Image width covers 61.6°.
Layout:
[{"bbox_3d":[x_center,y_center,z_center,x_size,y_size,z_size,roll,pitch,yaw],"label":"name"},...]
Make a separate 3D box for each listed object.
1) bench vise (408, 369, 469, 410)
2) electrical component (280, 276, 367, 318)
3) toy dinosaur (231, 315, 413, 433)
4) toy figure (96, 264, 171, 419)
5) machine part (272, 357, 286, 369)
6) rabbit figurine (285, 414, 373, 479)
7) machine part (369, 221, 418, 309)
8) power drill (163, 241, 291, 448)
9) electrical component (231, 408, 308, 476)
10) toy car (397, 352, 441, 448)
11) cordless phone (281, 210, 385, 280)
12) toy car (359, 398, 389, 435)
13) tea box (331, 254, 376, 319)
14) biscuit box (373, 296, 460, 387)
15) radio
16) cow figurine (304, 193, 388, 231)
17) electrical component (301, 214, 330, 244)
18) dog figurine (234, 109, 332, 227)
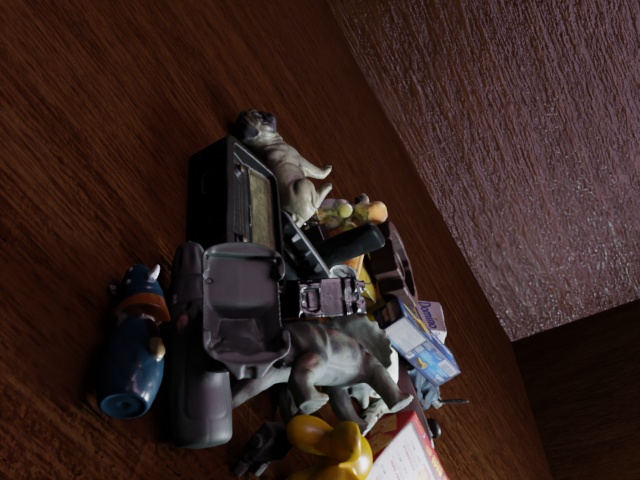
[{"bbox_3d":[0.213,0.244,1.171,0.223,0.129,0.241,41,44,-8],"label":"bench vise"},{"bbox_3d":[-0.013,0.085,0.796,0.115,0.134,0.058,2,84,-31],"label":"electrical component"},{"bbox_3d":[-0.006,0.173,0.759,0.404,0.131,0.192,28,22,-47],"label":"toy dinosaur"},{"bbox_3d":[-0.174,0.088,0.502,0.155,0.064,0.057,-99,-170,-47],"label":"toy figure"},{"bbox_3d":[-0.082,0.109,0.655,0.084,0.039,0.139,24,7,-13],"label":"machine part"},{"bbox_3d":[0.006,0.266,0.590,0.173,0.122,0.162,-42,126,-60],"label":"rabbit figurine"},{"bbox_3d":[0.141,0.053,1.058,0.179,0.056,0.179,-17,90,-74],"label":"machine part"},{"bbox_3d":[-0.107,0.074,0.519,0.086,0.207,0.232,8,63,-31],"label":"power drill"},{"bbox_3d":[-0.054,0.226,0.602,0.021,0.094,0.063,44,4,36],"label":"electrical component"},{"bbox_3d":[0.163,0.314,1.046,0.202,0.089,0.053,69,-20,8],"label":"toy car"},{"bbox_3d":[-0.002,-0.003,0.857,0.146,0.184,0.089,56,26,-25],"label":"cordless phone"},{"bbox_3d":[0.097,0.321,0.913,0.073,0.056,0.201,68,20,8],"label":"toy car"},{"bbox_3d":[0.054,0.066,1.044,0.068,0.098,0.170,56,24,-24],"label":"tea box"},{"bbox_3d":[0.184,0.195,1.015,0.202,0.059,0.063,45,17,-28],"label":"biscuit box"},{"bbox_3d":[-0.117,-0.031,0.761,0.131,0.073,0.230,43,29,-46],"label":"radio"},{"bbox_3d":[0.047,-0.051,1.064,0.098,0.167,0.068,-84,168,-70],"label":"cow figurine"},{"bbox_3d":[-0.012,0.000,0.984,0.045,0.078,0.102,-21,95,-58],"label":"electrical component"},{"bbox_3d":[-0.086,-0.126,0.947,0.190,0.121,0.172,38,27,-25],"label":"dog figurine"}]
